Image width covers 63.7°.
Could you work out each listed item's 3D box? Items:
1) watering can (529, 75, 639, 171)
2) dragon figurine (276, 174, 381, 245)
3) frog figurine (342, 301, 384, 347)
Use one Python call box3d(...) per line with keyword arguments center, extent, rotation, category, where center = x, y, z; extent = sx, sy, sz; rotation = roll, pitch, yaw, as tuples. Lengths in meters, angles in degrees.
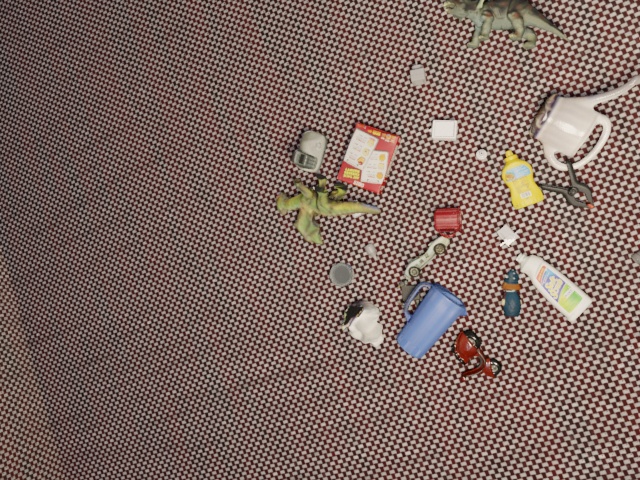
box3d(center=(0.806, -0.388, 1.611), extent=(0.225, 0.105, 0.341), rotation=(31, 115, 13), category="watering can")
box3d(center=(0.006, -0.094, 1.865), extent=(0.413, 0.124, 0.238), rotation=(28, 122, 21), category="dragon figurine")
box3d(center=(0.165, 0.295, 1.820), extent=(0.158, 0.124, 0.137), rotation=(35, 92, -22), category="frog figurine")
